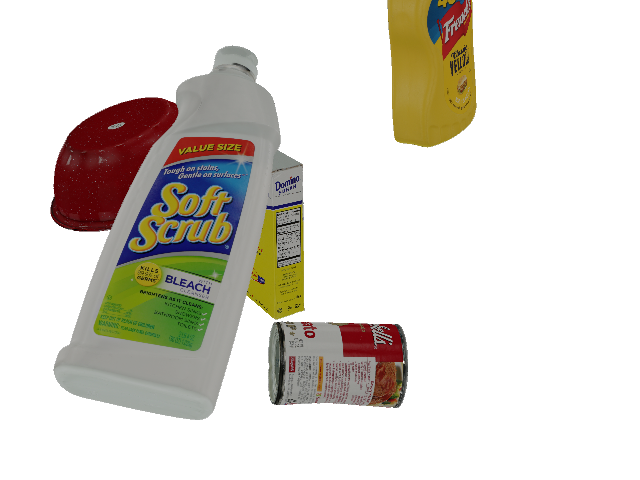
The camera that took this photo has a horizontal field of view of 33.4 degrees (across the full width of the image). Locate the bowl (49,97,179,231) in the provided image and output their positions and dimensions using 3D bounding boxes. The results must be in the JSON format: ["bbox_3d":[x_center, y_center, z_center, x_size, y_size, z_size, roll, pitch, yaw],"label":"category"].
[{"bbox_3d":[-0.158,-0.073,0.885,0.162,0.055,0.162,-14,30,8],"label":"bowl"}]

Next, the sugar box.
[{"bbox_3d":[-0.057,-0.012,1.178,0.048,0.176,0.093,-17,28,-27],"label":"sugar box"}]

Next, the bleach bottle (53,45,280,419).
[{"bbox_3d":[-0.088,-0.017,0.691,0.102,0.250,0.068,12,-24,-2],"label":"bleach bottle"}]

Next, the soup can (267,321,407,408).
[{"bbox_3d":[0.012,0.100,0.856,0.102,0.068,0.068,2,0,-10],"label":"soup can"}]

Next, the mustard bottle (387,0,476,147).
[{"bbox_3d":[0.090,-0.179,0.859,0.058,0.191,0.096,14,36,32],"label":"mustard bottle"}]
